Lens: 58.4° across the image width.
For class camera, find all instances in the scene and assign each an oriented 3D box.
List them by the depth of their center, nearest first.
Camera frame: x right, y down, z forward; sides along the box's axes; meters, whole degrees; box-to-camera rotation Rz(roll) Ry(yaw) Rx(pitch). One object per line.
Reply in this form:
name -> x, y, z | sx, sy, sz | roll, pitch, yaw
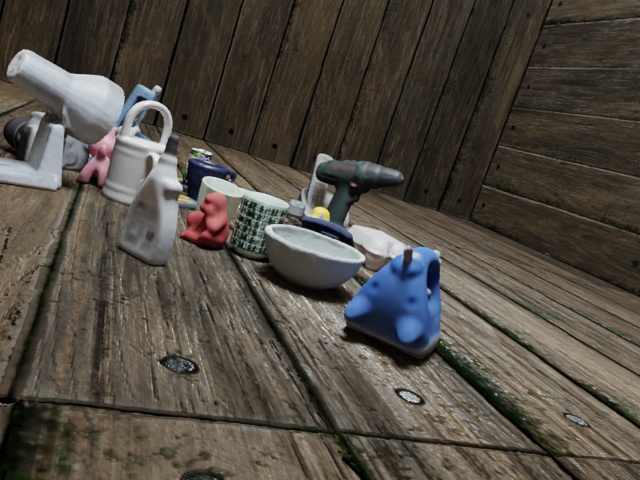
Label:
camera -> -0.565, -0.212, 1.174 | 0.136, 0.101, 0.144 | 24, 11, 26

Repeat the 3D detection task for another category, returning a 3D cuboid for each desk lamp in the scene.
desk lamp -> -0.458, -0.198, 0.972 | 0.117, 0.213, 0.204 | 27, 13, 40

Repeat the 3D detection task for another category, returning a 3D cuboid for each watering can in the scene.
watering can -> -0.342, -0.169, 1.079 | 0.172, 0.194, 0.101 | 23, 11, 23

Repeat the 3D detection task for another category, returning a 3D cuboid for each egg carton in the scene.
egg carton -> 0.119, 0.020, 1.250 | 0.107, 0.069, 0.150 | 12, 12, -31

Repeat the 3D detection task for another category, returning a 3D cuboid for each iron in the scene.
iron -> 0.133, 0.069, 0.809 | 0.118, 0.141, 0.259 | 22, 11, 21

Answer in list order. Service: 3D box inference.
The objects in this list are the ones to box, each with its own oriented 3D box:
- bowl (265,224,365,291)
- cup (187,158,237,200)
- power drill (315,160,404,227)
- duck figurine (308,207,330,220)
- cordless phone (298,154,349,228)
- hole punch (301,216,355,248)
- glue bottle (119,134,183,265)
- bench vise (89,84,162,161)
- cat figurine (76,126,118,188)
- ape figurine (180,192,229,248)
bowl -> -0.017, 0.035, 0.913 | 0.167, 0.075, 0.167 | 18, 10, -3
cup -> -0.251, -0.126, 1.293 | 0.118, 0.095, 0.091 | 11, 13, -37
power drill -> 0.078, -0.099, 1.409 | 0.228, 0.208, 0.076 | 24, 12, 28
duck figurine -> -0.003, -0.029, 1.242 | 0.077, 0.086, 0.105 | 24, 12, 29
cordless phone -> 0.024, -0.128, 1.532 | 0.148, 0.185, 0.093 | 12, 12, -31
hole punch -> 0.010, 0.004, 1.080 | 0.108, 0.091, 0.101 | 21, 10, 12
glue bottle -> -0.217, -0.058, 0.773 | 0.078, 0.173, 0.037 | 24, 12, 28
bench vise -> -0.445, -0.255, 1.276 | 0.208, 0.220, 0.121 | 16, 10, -11
cat figurine -> -0.437, -0.173, 1.151 | 0.067, 0.118, 0.127 | 15, 11, -19
ape figurine -> -0.182, -0.036, 0.948 | 0.076, 0.092, 0.077 | 14, 11, -25
